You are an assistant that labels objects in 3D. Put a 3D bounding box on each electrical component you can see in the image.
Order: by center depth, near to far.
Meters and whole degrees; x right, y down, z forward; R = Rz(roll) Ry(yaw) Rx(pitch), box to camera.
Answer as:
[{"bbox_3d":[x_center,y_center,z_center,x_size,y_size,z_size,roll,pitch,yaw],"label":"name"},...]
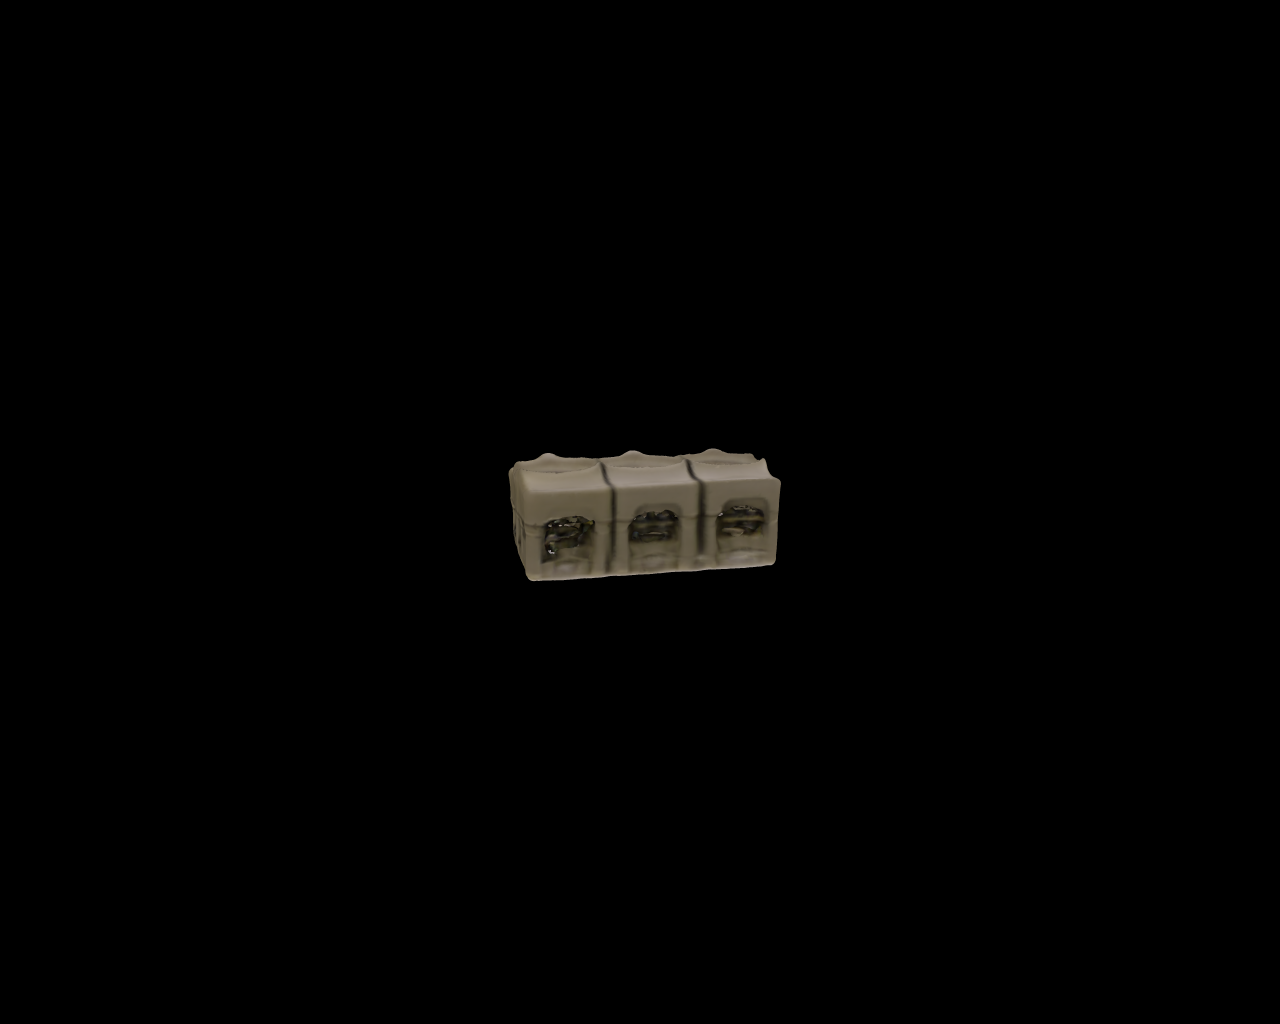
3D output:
[{"bbox_3d":[0.001,-0.003,0.650,0.150,0.061,0.089,-2,12,-12],"label":"electrical component"}]
